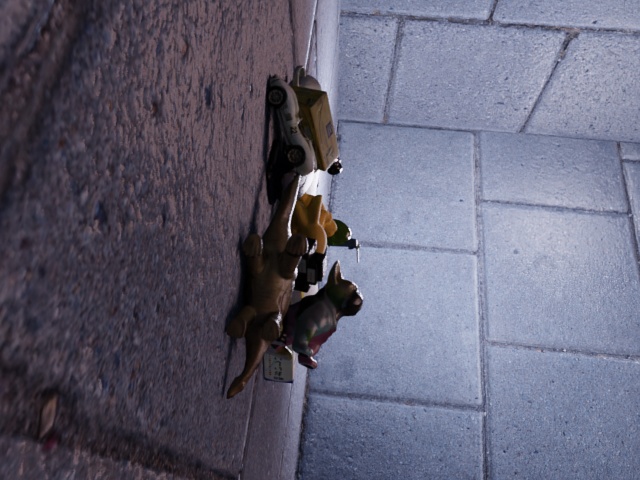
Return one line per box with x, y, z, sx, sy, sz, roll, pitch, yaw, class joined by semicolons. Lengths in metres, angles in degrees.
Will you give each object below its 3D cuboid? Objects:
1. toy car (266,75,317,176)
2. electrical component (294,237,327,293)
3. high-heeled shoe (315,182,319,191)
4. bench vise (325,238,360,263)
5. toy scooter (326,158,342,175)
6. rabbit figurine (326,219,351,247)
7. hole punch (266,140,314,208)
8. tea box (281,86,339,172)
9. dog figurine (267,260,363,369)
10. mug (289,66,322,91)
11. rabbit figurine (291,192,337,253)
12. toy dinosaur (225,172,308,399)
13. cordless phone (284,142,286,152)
-0.054;-0.223;1.051;0.073;0.056;0.201;-67;140;-77;toy car
-0.054;0.049;1.158;0.058;0.134;0.114;-62;161;-48;electrical component
-0.058;-0.175;1.591;0.145;0.086;0.249;-39;-160;54;high-heeled shoe
0.028;0.002;1.829;0.223;0.241;0.129;128;-33;-66;bench vise
-0.014;-0.262;1.511;0.183;0.075;0.135;14;57;-45;toy scooter
-0.003;-0.004;1.414;0.159;0.170;0.121;62;14;12;rabbit figurine
-0.064;-0.139;1.155;0.142;0.092;0.116;96;5;-54;hole punch
-0.025;-0.239;1.162;0.068;0.098;0.169;-53;148;-30;tea box
-0.021;0.142;1.101;0.219;0.192;0.108;-61;154;-29;dog figurine
-0.045;-0.337;1.230;0.107;0.081;0.109;-67;163;-54;mug
-0.018;-0.034;1.261;0.173;0.122;0.162;-97;-178;-51;rabbit figurine
-0.087;0.053;0.972;0.198;0.105;0.471;109;-2;-70;toy dinosaur
-0.041;-0.260;1.288;0.146;0.089;0.184;-64;162;-15;cordless phone
